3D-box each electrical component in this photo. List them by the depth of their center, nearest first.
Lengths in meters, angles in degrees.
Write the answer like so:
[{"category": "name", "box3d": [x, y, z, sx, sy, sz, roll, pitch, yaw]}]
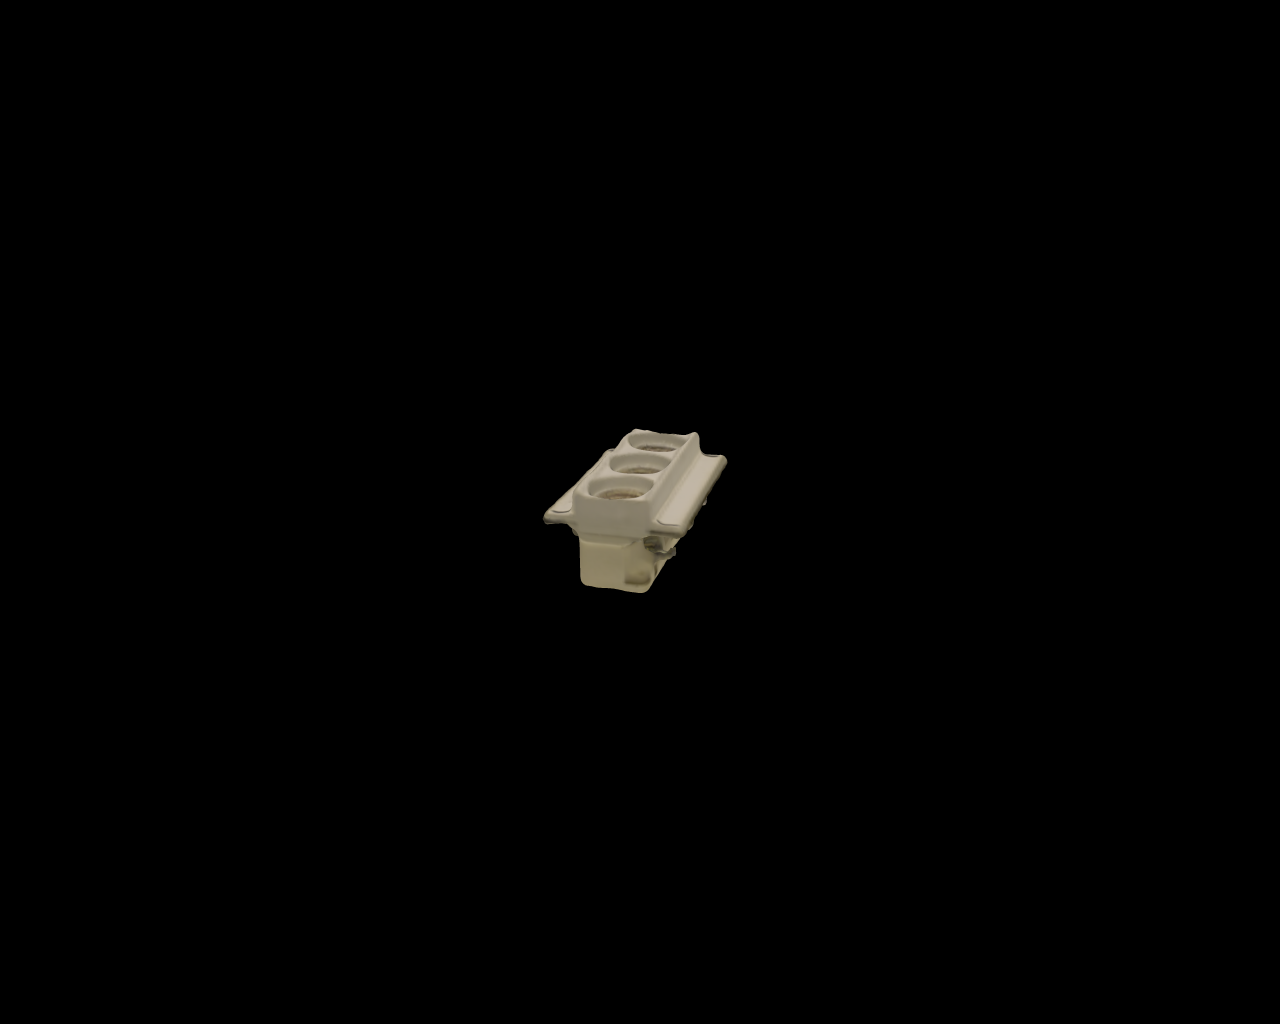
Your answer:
[{"category": "electrical component", "box3d": [0.001, -0.003, 0.650, 0.079, 0.063, 0.121, 6, 23, 14]}]
